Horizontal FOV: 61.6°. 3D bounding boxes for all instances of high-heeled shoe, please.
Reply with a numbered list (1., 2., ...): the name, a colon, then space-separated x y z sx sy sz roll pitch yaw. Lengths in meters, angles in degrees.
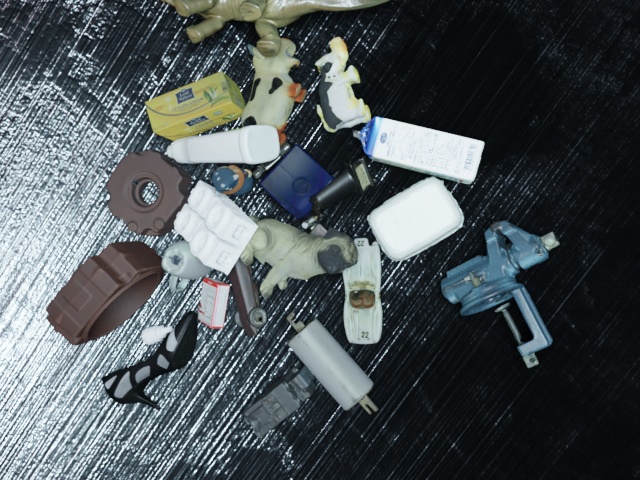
1. high-heeled shoe: -0.347 0.230 1.093 0.145 0.086 0.248 26 95 15

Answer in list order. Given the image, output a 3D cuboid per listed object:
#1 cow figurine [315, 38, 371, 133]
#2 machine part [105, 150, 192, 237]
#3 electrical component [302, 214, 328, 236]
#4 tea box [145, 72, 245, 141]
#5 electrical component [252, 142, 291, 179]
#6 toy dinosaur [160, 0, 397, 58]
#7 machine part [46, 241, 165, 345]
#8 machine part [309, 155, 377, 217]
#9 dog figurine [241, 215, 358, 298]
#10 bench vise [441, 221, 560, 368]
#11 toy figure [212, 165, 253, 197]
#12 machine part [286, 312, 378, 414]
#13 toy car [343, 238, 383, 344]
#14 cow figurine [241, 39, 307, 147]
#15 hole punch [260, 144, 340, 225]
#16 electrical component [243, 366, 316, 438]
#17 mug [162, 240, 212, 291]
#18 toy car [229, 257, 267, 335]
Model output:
1. cow figurine: 0.030 -0.295 1.027 0.098 0.068 0.167 -18 86 16
2. machine part: -0.351 -0.097 1.103 0.179 0.056 0.179 0 89 11
3. electrical component: -0.002 -0.002 1.043 0.078 0.045 0.102 -40 83 7
4. tea box: -0.242 -0.259 1.061 0.170 0.098 0.068 -17 86 12
5. electrical component: -0.094 -0.154 1.049 0.094 0.063 0.021 -43 94 2
6. toy dinosaur: -0.093 -0.442 0.989 0.472 0.105 0.198 13 59 12
7. machine part: -0.404 0.101 1.039 0.087 0.201 0.201 43 97 4
8. machine part: 0.041 -0.097 1.011 0.139 0.084 0.039 -37 45 -7
9. dog figurine: -0.038 0.001 0.994 0.191 0.121 0.172 -28 98 22
10. bench vise: 0.336 0.095 0.933 0.224 0.128 0.240 -28 68 17
11. toy figure: -0.169 -0.111 1.018 0.058 0.154 0.064 26 96 7
12. machine part: 0.019 0.235 1.025 0.079 0.079 0.243 -44 83 8
13. toy car: 0.081 0.097 1.022 0.074 0.056 0.201 -2 90 11
14. cow figurine: -0.096 -0.294 1.043 0.127 0.085 0.194 23 98 7
15. hole punch: -0.041 -0.111 1.030 0.116 0.092 0.142 43 94 4
16. electrical component: -0.071 0.298 1.022 0.134 0.115 0.058 -41 88 8
17. mug: -0.272 0.049 1.062 0.081 0.107 0.109 29 93 11
18. toy car: -0.149 0.087 1.052 0.053 0.089 0.202 -15 88 -34
